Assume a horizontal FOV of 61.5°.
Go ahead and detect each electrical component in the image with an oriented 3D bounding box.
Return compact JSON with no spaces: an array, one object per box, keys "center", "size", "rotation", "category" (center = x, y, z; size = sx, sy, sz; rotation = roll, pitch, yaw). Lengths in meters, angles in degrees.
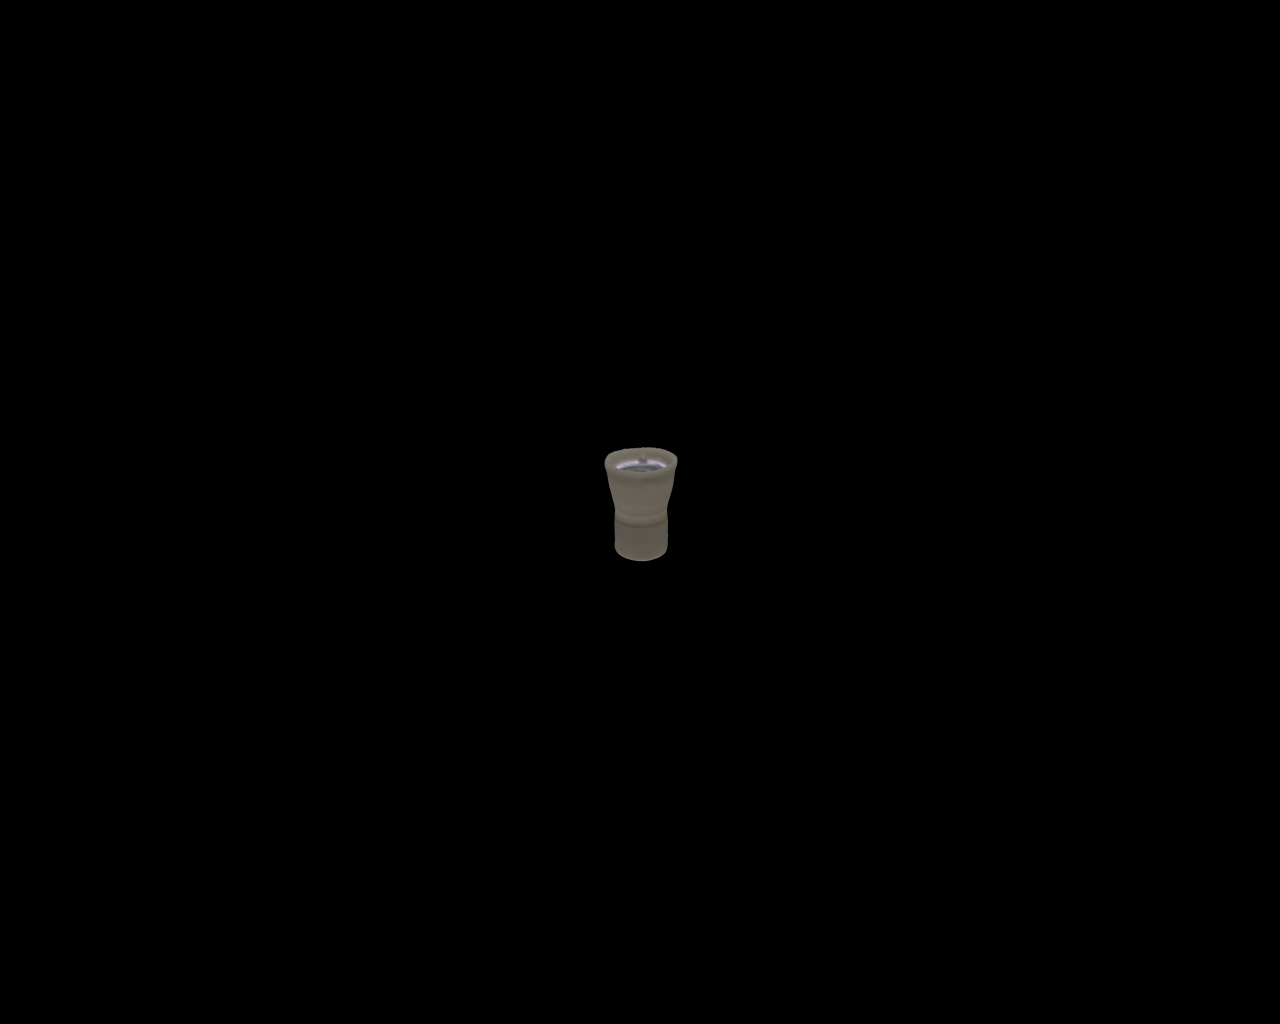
[{"center":[0.001,-0.003,0.650],"size":[0.044,0.065,0.044],"rotation":[0,24,0],"category":"electrical component"}]
